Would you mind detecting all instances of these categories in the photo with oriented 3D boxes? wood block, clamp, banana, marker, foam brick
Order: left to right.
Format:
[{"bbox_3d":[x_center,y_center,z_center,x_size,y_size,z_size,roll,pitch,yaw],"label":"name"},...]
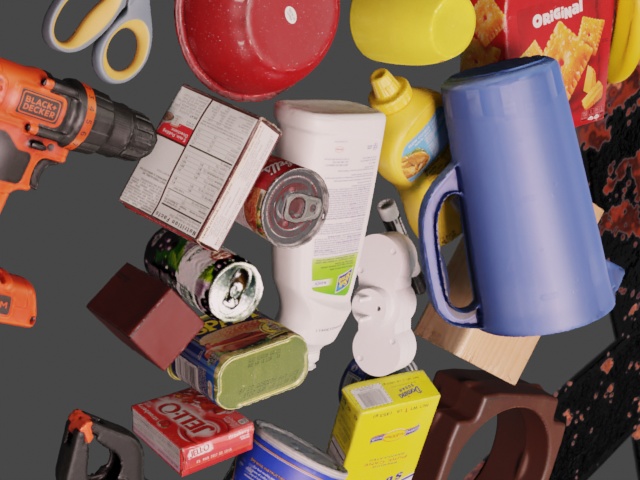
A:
[{"bbox_3d":[-0.189,0.225,0.926,0.120,0.039,0.171,-43,126,-25],"label":"clamp"},{"bbox_3d":[-0.143,0.062,0.873,0.053,0.078,0.051,-49,129,-14],"label":"foam brick"},{"bbox_3d":[0.085,0.009,1.079,0.020,0.020,0.121,-40,128,-21],"label":"marker"},{"bbox_3d":[0.198,0.035,1.123,0.090,0.090,0.206,29,88,-28],"label":"wood block"},{"bbox_3d":[0.324,-0.229,1.120,0.198,0.037,0.069,84,10,-46],"label":"banana"}]

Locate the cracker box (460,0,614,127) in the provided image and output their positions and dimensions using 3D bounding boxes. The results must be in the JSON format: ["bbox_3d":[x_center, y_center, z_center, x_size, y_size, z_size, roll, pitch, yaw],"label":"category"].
[{"bbox_3d":[0.220,-0.214,1.068,0.163,0.072,0.214,-16,116,-35],"label":"cracker box"}]

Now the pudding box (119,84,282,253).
[{"bbox_3d":[-0.096,-0.058,0.852,0.113,0.090,0.039,-63,151,-1],"label":"pudding box"}]

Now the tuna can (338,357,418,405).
[{"bbox_3d":[0.061,0.153,1.105,0.085,0.034,0.086,-15,116,-35],"label":"tuna can"}]

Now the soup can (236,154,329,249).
[{"bbox_3d":[-0.049,-0.039,0.893,0.068,0.102,0.068,-15,116,-35],"label":"soup can"}]

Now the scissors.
[{"bbox_3d":[-0.126,-0.200,0.826,0.201,0.016,0.096,-43,130,-19],"label":"scissors"}]

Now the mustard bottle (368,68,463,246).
[{"bbox_3d":[0.096,-0.088,1.023,0.096,0.058,0.191,-49,130,-17],"label":"mustard bottle"}]

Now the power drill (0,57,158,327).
[{"bbox_3d":[-0.219,-0.033,0.789,0.184,0.057,0.188,17,94,-45],"label":"power drill"}]

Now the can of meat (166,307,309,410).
[{"bbox_3d":[-0.072,0.103,0.942,0.101,0.084,0.057,-16,116,-34],"label":"can of meat"}]

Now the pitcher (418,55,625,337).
[{"bbox_3d":[0.176,-0.038,0.982,0.149,0.145,0.243,-29,109,-49],"label":"pitcher"}]

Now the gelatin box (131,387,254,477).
[{"bbox_3d":[-0.111,0.163,0.930,0.073,0.089,0.030,-14,116,-35],"label":"gelatin box"}]

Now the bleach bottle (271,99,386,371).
[{"bbox_3d":[-0.006,0.001,0.973,0.102,0.068,0.251,-5,112,-38],"label":"bleach bottle"}]

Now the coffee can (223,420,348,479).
[{"bbox_3d":[-0.051,0.256,1.006,0.102,0.103,0.140,31,86,-42],"label":"coffee can"}]

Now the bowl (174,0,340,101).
[{"bbox_3d":[-0.037,-0.189,0.878,0.161,0.055,0.162,-15,115,-34],"label":"bowl"}]

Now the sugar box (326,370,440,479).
[{"bbox_3d":[0.054,0.214,1.074,0.093,0.048,0.176,-8,128,-25],"label":"sugar box"}]
